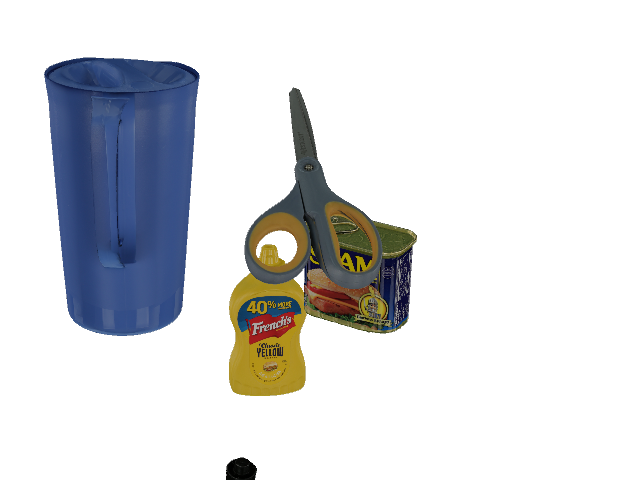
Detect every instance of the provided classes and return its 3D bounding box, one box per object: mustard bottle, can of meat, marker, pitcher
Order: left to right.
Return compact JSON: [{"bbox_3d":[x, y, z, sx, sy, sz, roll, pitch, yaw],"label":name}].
[{"bbox_3d":[-0.179,-0.037,0.962,0.145,0.243,0.148,21,28,38],"label":"pitcher"},{"bbox_3d":[-0.055,0.186,0.681,0.020,0.121,0.020,6,31,-4],"label":"marker"},{"bbox_3d":[-0.065,0.097,1.325,0.096,0.192,0.058,-1,20,-9],"label":"mustard bottle"},{"bbox_3d":[0.033,0.030,0.959,0.102,0.084,0.057,15,28,27],"label":"can of meat"}]

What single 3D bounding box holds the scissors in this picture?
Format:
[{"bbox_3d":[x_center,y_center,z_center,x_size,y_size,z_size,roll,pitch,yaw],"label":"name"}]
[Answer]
[{"bbox_3d":[-0.023,-0.037,0.723,0.096,0.016,0.202,-15,47,-16],"label":"scissors"}]
